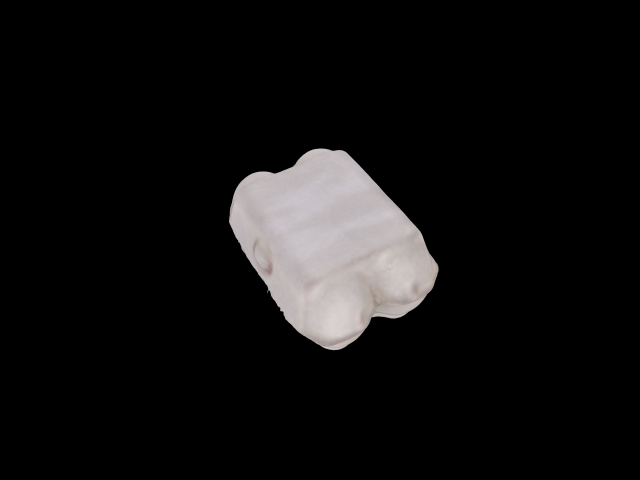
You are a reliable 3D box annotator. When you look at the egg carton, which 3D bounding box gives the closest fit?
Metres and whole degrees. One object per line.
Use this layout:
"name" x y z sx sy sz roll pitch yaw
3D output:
"egg carton" 0.004 0.001 0.400 0.107 0.069 0.150 -25 54 -20
